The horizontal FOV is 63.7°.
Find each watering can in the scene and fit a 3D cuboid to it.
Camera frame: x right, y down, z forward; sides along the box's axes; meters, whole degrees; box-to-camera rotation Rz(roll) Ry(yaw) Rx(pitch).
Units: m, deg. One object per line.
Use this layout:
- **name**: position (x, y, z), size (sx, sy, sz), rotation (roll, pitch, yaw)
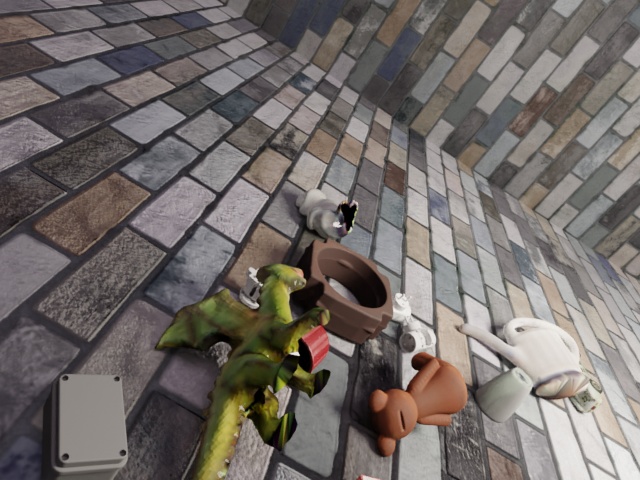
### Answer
- **watering can**: position (0.527, 0.291, 1.293), size (0.348, 0.101, 0.229), rotation (3, 42, -22)

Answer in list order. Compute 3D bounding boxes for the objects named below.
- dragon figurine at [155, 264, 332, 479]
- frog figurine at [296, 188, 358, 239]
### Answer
- **dragon figurine**: position (-0.130, 0.173, 0.737), size (0.244, 0.119, 0.418), rotation (18, 47, 32)
- **frog figurine**: position (0.004, -0.065, 1.298), size (0.159, 0.120, 0.139), rotation (7, 26, 27)
